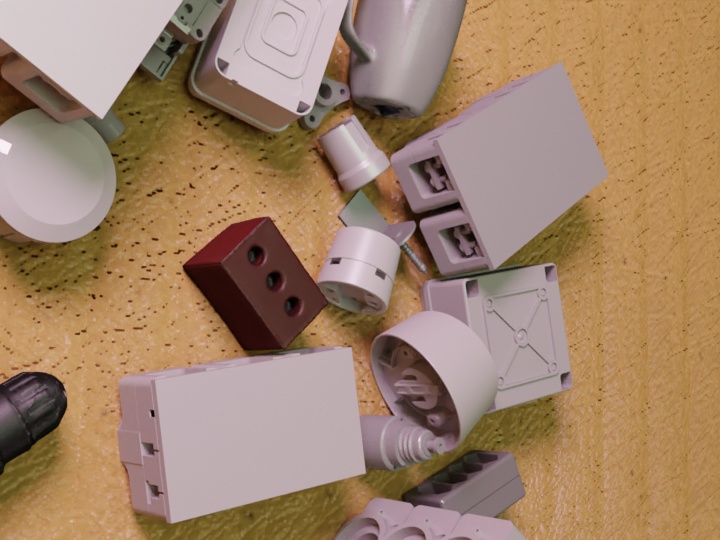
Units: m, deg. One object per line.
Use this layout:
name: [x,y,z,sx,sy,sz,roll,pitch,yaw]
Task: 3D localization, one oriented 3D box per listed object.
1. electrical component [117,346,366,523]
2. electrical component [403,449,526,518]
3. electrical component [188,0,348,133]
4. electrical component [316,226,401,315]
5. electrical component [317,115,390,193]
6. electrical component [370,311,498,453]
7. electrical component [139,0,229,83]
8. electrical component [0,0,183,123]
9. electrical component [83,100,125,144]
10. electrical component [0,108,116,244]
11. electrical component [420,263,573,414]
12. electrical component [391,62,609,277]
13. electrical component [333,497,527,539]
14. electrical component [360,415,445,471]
electrical component: [-0.078,0.105,0.718,0.150,0.062,0.089,-6,90,-37]
electrical component: [0.088,0.194,0.844,0.083,0.047,0.075,-25,101,-36]
electrical component: [-0.064,-0.161,0.750,0.078,0.057,0.113,25,72,-25]
electrical component: [0.000,0.000,0.792,0.055,0.055,0.047,32,64,-31]
electrical component: [-0.006,-0.087,0.804,0.040,0.040,0.046,-41,103,-32]
electrical component: [0.052,0.081,0.795,0.064,0.099,0.099,-35,107,-40]
electrical component: [-0.122,-0.170,0.709,0.042,0.064,0.081,38,65,-29]
electrical component: [-0.153,-0.190,0.620,0.105,0.060,0.186,40,68,-30]
electrical component: [-0.174,-0.108,0.677,0.062,0.048,0.048,52,59,-30]
electrical component: [-0.194,-0.055,0.652,0.080,0.051,0.080,4,84,-37]
electrical component: [0.111,0.054,0.868,0.109,0.056,0.108,-9,91,-37]
electrical component: [0.114,-0.082,0.865,0.186,0.060,0.105,-35,105,-42]
electrical component: [0.045,0.215,0.745,0.061,0.150,0.089,50,60,-24]
electrical component: [0.027,0.127,0.789,0.040,0.078,0.040,6,82,-51]
